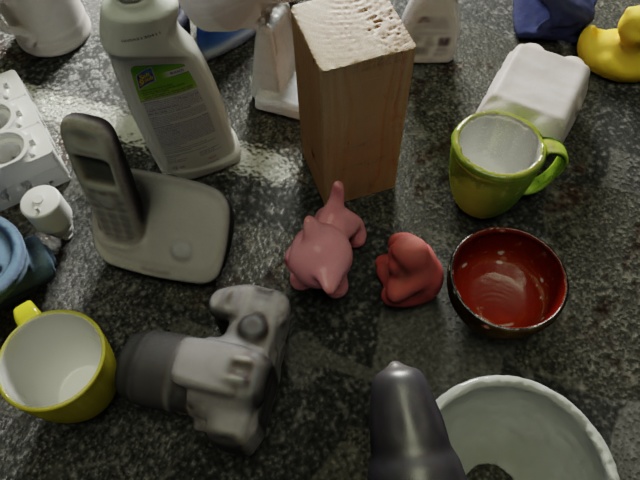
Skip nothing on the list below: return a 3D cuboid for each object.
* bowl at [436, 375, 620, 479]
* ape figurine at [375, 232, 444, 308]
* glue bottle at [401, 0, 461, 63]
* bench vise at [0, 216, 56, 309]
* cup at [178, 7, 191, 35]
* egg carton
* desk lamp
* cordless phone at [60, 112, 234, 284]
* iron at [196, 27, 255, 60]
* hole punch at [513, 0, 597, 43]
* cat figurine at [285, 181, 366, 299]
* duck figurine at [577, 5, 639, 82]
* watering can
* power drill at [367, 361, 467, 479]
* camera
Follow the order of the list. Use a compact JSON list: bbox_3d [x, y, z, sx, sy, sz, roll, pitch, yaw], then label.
[{"bbox_3d":[0.150,0.202,0.472,0.167,0.075,0.167,0,61,1],"label":"bowl"},{"bbox_3d":[0.087,0.024,0.563,0.076,0.092,0.078,25,64,14],"label":"ape figurine"},{"bbox_3d":[0.139,-0.291,0.694,0.078,0.173,0.037,2,61,3],"label":"glue bottle"},{"bbox_3d":[-0.353,0.037,0.489,0.121,0.220,0.208,28,65,16],"label":"bench vise"},{"bbox_3d":[-0.198,-0.258,0.725,0.091,0.095,0.118,14,62,9],"label":"cup"},{"bbox_3d":[0.253,-0.165,0.680,0.107,0.069,0.150,25,64,14],"label":"egg carton"},{"bbox_3d":[-0.048,-0.253,0.652,0.203,0.214,0.118,17,62,10],"label":"desk lamp"},{"bbox_3d":[-0.163,-0.040,0.549,0.147,0.185,0.094,9,61,6],"label":"cordless phone"},{"bbox_3d":[-0.105,-0.375,0.763,0.118,0.141,0.258,20,63,12],"label":"iron"},{"bbox_3d":[0.317,-0.330,0.760,0.101,0.091,0.108,6,61,4],"label":"hole punch"},{"bbox_3d":[0.005,0.002,0.562,0.067,0.118,0.128,13,62,8],"label":"cat figurine"},{"bbox_3d":[0.385,-0.256,0.720,0.104,0.086,0.077,23,64,14],"label":"duck figurine"},{"bbox_3d":[-0.371,-0.343,0.718,0.101,0.194,0.172,-9,61,-4],"label":"watering can"},{"bbox_3d":[0.064,0.220,0.386,0.075,0.208,0.229,-9,61,-4],"label":"power drill"},{"bbox_3d":[-0.105,0.105,0.515,0.136,0.101,0.143,10,61,6],"label":"camera"}]
